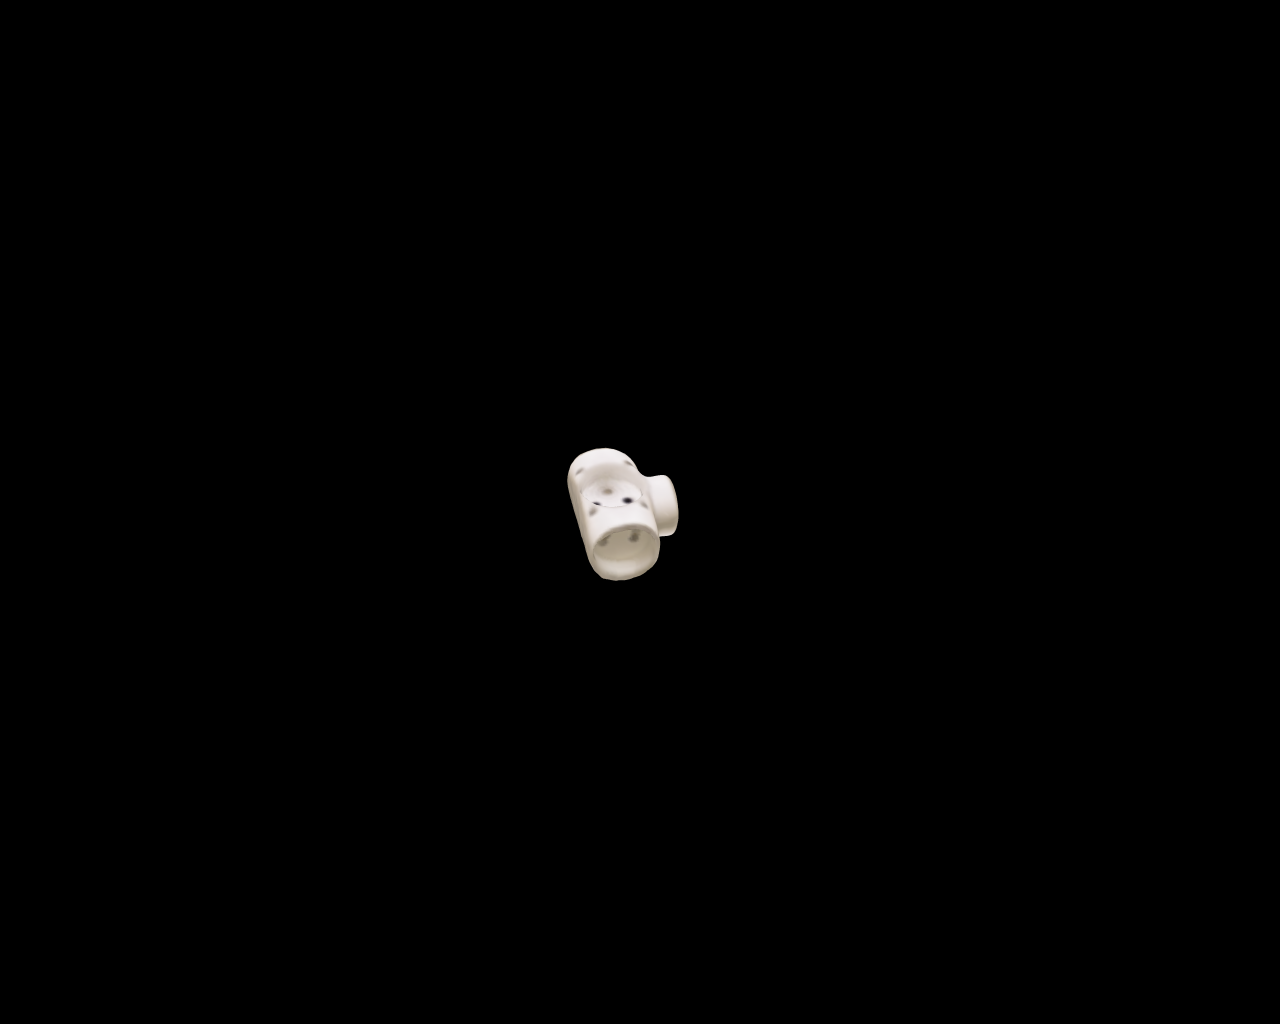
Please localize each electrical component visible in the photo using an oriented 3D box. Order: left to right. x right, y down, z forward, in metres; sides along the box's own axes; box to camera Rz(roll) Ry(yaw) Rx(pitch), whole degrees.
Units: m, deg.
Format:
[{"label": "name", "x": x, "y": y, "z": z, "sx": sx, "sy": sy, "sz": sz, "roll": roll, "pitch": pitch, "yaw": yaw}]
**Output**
[{"label": "electrical component", "x": 0.001, "y": -0.003, "z": 0.650, "sx": 0.079, "sy": 0.044, "sz": 0.077, "roll": -8, "pitch": 40, "yaw": -10}]
